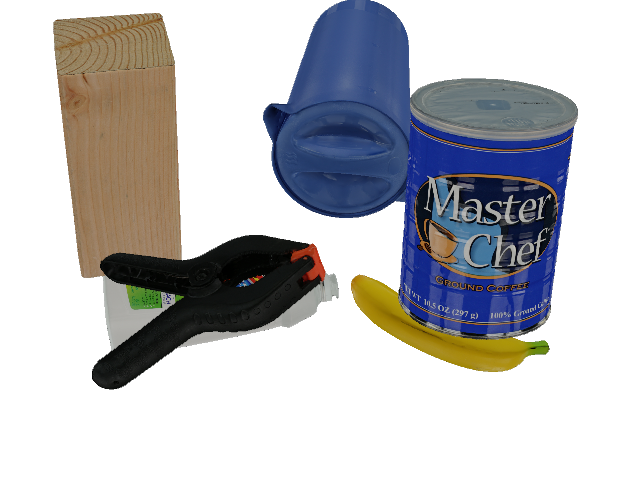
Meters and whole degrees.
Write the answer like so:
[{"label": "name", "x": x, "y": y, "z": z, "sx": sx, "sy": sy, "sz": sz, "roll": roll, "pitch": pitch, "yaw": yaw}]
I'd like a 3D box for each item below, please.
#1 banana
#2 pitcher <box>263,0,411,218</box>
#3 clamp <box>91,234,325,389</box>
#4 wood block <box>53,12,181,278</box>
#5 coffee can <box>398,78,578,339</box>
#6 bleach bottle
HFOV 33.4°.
[{"label": "banana", "x": 0.099, "y": 0.077, "z": 0.949, "sx": 0.198, "sy": 0.037, "sz": 0.069, "roll": 21, "pitch": 15, "yaw": 27}, {"label": "pitcher", "x": 0.041, "y": -0.139, "z": 1.079, "sx": 0.145, "sy": 0.149, "sz": 0.242, "roll": -10, "pitch": 37, "yaw": 16}, {"label": "clamp", "x": -0.083, "y": 0.044, "z": 0.737, "sx": 0.172, "sy": 0.120, "sz": 0.039, "roll": -11, "pitch": -41, "yaw": 15}, {"label": "wood block", "x": -0.170, "y": -0.078, "z": 0.907, "sx": 0.090, "sy": 0.206, "sz": 0.090, "roll": -6, "pitch": 40, "yaw": -12}, {"label": "coffee can", "x": 0.105, "y": -0.022, "z": 0.686, "sx": 0.103, "sy": 0.140, "sz": 0.103, "roll": 1, "pitch": 25, "yaw": -1}, {"label": "bleach bottle", "x": -0.107, "y": 0.064, "z": 1.169, "sx": 0.250, "sy": 0.068, "sz": 0.102, "roll": -9, "pitch": 36, "yaw": -8}]
